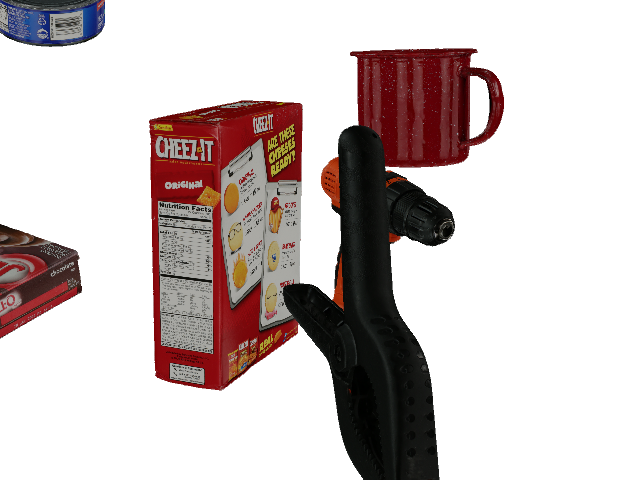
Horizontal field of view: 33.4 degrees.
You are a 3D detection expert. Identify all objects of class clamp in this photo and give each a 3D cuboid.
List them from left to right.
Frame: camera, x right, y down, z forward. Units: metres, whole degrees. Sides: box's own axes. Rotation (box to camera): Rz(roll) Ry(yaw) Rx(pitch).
[{"bbox_3d":[0.027,0.052,0.593,0.036,0.210,0.165,-3,-44,-19],"label":"clamp"}]

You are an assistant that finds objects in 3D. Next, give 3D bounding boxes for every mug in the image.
[{"bbox_3d":[0.079,-0.097,0.777,0.117,0.081,0.093,5,13,31],"label":"mug"}]

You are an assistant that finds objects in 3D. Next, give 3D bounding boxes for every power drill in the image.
[{"bbox_3d":[0.059,0.024,1.048,0.057,0.188,0.185,-6,23,-31],"label":"power drill"}]

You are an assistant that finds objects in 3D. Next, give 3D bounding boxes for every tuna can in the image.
[{"bbox_3d":[-0.208,-0.181,0.819,0.086,0.034,0.086,5,35,-4],"label":"tuna can"}]

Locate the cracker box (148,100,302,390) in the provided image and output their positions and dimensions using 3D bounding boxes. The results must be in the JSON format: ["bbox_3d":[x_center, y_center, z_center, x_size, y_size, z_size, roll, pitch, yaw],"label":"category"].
[{"bbox_3d":[-0.077,-0.003,0.894,0.072,0.214,0.164,5,14,21],"label":"cracker box"}]

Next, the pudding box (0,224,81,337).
[{"bbox_3d":[-0.239,0.026,0.748,0.114,0.039,0.089,14,29,31],"label":"pudding box"}]
